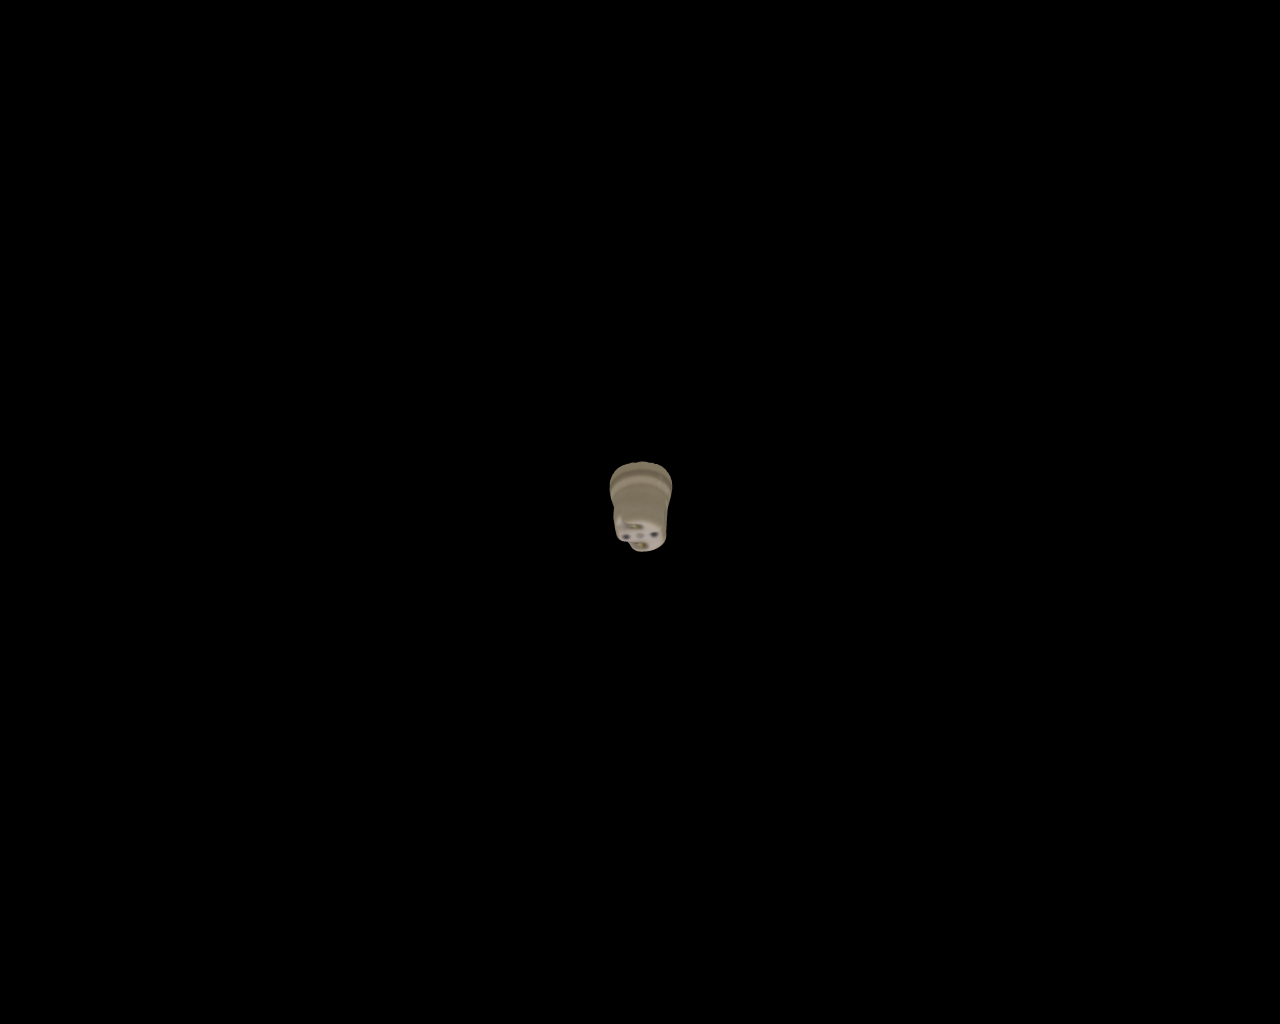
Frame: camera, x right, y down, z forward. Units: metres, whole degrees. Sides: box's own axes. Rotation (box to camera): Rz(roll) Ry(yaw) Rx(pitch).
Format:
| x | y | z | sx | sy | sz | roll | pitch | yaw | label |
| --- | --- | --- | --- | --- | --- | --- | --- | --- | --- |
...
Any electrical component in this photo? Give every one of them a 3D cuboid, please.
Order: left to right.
| x | y | z | sx | sy | sz | roll | pitch | yaw | label |
| --- | --- | --- | --- | --- | --- | --- | --- | --- | --- |
| 0.001 | -0.003 | 0.650 | 0.040 | 0.046 | 0.040 | 0 | -40 | 0 | electrical component |
